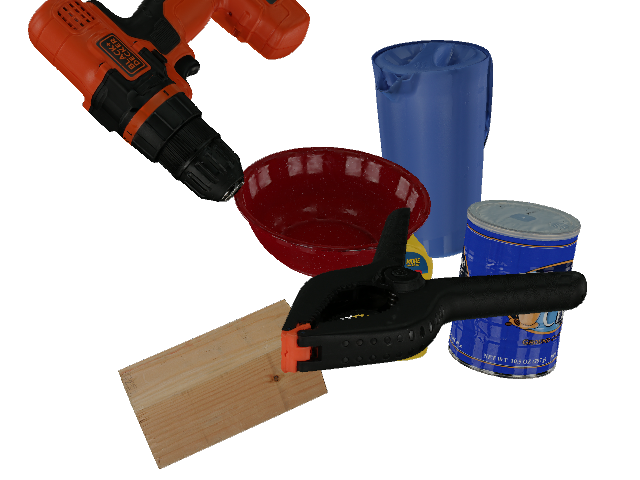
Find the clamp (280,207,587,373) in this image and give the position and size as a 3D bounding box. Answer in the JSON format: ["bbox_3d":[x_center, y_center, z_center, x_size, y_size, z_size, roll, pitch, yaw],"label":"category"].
[{"bbox_3d":[0.047,0.032,0.699,0.209,0.036,0.165,-18,31,-35],"label":"clamp"}]

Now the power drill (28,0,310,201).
[{"bbox_3d":[-0.088,-0.132,0.774,0.187,0.184,0.057,-45,0,-42],"label":"power drill"}]

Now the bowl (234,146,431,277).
[{"bbox_3d":[0.008,-0.016,0.883,0.162,0.055,0.162,3,33,-2],"label":"bowl"}]

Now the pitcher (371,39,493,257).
[{"bbox_3d":[0.140,-0.111,1.264,0.149,0.243,0.145,-4,25,1],"label":"pitcher"}]

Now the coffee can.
[{"bbox_3d":[0.178,0.043,0.992,0.103,0.140,0.103,5,18,-2],"label":"coffee can"}]

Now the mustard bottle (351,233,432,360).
[{"bbox_3d":[0.086,0.047,1.276,0.096,0.192,0.058,0,14,-13],"label":"mustard bottle"}]

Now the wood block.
[{"bbox_3d":[-0.109,0.160,1.201,0.206,0.091,0.090,-22,29,-12],"label":"wood block"}]
